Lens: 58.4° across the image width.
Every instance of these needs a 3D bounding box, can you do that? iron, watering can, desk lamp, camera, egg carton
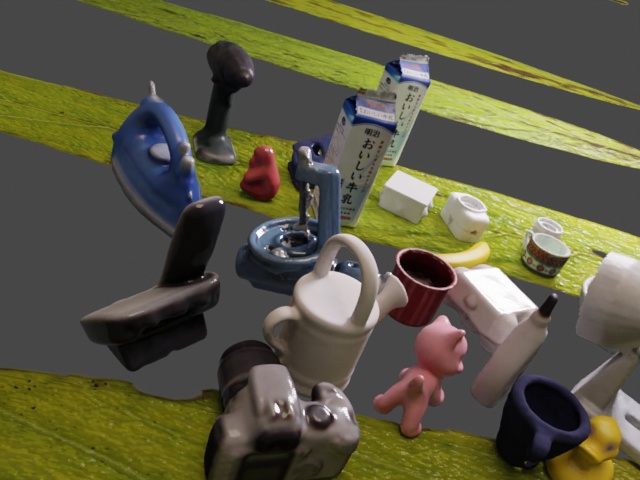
[{"bbox_3d":[-0.227,-0.124,0.858,0.119,0.141,0.257,-7,41,-35],"label":"iron"},{"bbox_3d":[0.020,0.077,0.650,0.100,0.194,0.173,36,36,23],"label":"watering can"},{"bbox_3d":[0.412,0.148,0.739,0.202,0.213,0.118,39,38,27],"label":"desk lamp"},{"bbox_3d":[-0.044,0.163,0.577,0.143,0.101,0.136,4,36,-23],"label":"camera"},{"bbox_3d":[0.252,0.099,0.857,0.107,0.069,0.150,-4,40,-33],"label":"egg carton"}]

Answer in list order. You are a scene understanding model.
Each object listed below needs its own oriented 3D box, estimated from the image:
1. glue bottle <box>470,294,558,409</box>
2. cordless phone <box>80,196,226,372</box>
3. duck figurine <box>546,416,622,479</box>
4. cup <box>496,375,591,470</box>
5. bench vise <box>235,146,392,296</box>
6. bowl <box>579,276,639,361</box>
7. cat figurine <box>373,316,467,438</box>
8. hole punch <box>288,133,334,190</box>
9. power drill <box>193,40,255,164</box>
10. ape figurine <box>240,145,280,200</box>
[{"bbox_3d":[0.250,0.133,0.711,0.078,0.173,0.037,-19,49,-44],"label":"glue bottle"},{"bbox_3d":[-0.171,0.036,0.616,0.094,0.185,0.148,35,36,22],"label":"cordless phone"},{"bbox_3d":[0.320,0.241,0.673,0.077,0.086,0.105,39,37,27],"label":"duck figurine"},{"bbox_3d":[0.239,0.223,0.646,0.091,0.095,0.118,29,34,14],"label":"cup"},{"bbox_3d":[0.007,-0.004,0.737,0.207,0.220,0.121,15,33,-8],"label":"bench vise"},{"bbox_3d":[0.483,0.138,0.920,0.167,0.075,0.167,14,33,-9],"label":"bowl"},{"bbox_3d":[0.130,0.148,0.675,0.067,0.118,0.128,32,35,19],"label":"cat figurine"},{"bbox_3d":[-0.002,-0.147,1.059,0.101,0.091,0.108,5,36,-21],"label":"hole punch"},{"bbox_3d":[-0.167,-0.245,1.005,0.076,0.208,0.229,4,36,-23],"label":"power drill"},{"bbox_3d":[-0.099,-0.118,0.964,0.076,0.092,0.078,34,36,21],"label":"ape figurine"}]
